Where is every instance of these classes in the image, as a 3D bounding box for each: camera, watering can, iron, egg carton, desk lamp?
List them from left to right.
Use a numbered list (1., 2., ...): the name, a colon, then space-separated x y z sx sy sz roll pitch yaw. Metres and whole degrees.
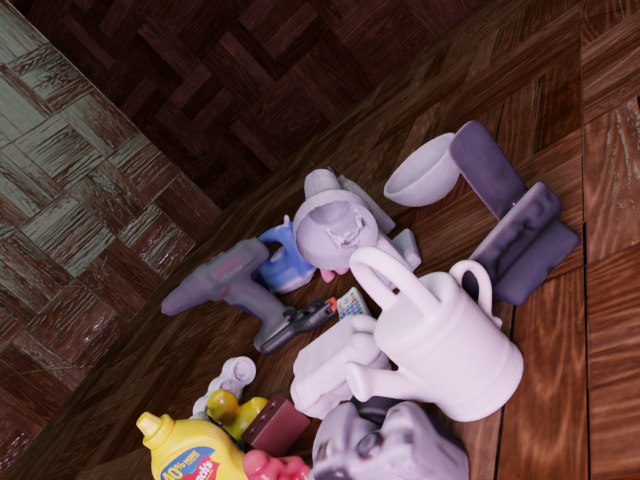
1. iron: -0.096 0.038 1.303 0.257 0.141 0.119 -31 20 42
2. egg carton: 0.027 0.166 0.765 0.150 0.069 0.107 -40 15 16
3. desk lamp: 0.052 -0.011 0.898 0.118 0.214 0.203 -40 15 16
4. camera: 0.058 0.190 0.554 0.143 0.101 0.137 -35 17 31
5. watering can: 0.097 0.084 0.556 0.100 0.194 0.173 -25 24 51

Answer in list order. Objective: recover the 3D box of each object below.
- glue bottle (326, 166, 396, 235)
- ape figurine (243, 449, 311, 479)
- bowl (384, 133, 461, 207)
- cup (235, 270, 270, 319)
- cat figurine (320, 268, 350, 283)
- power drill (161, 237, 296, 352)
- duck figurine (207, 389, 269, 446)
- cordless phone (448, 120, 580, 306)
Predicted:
1. glue bottle: 0.072 -0.080 1.114 0.037 0.173 0.078 -45 15 -3
2. ape figurine: -0.050 0.271 0.639 0.078 0.092 0.076 -50 16 -20
3. bowl: 0.203 -0.116 1.057 0.167 0.075 0.167 -41 15 14
4. cup: -0.137 0.129 1.255 0.092 0.095 0.117 -47 15 -11
5. cat figurine: 0.011 0.004 1.158 0.067 0.118 0.128 -35 18 32
6. power drill: -0.162 0.117 1.128 0.230 0.208 0.075 -47 15 -11
7. duck figurine: -0.132 0.265 0.887 0.104 0.086 0.077 -36 17 28
8. cordless phone: 0.185 -0.029 0.648 0.148 0.185 0.094 -47 15 -11
